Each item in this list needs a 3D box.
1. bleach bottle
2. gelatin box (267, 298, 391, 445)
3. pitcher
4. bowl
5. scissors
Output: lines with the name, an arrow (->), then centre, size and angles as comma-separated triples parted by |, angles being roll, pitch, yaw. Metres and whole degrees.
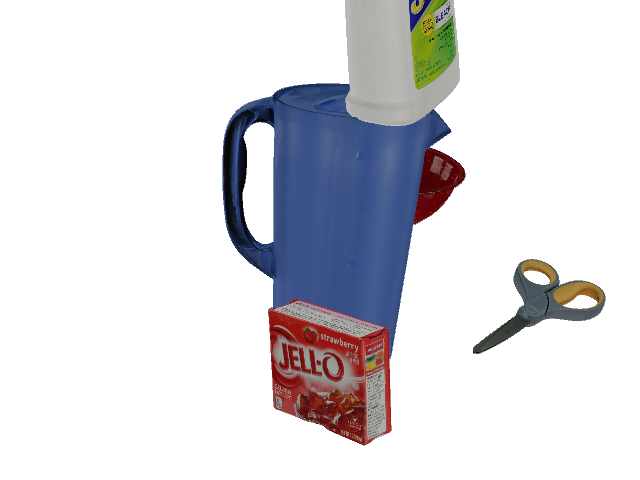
bleach bottle -> 0.053, -0.217, 0.778 | 0.068, 0.251, 0.102 | 15, 39, 32
gelatin box -> 0.005, 0.084, 0.699 | 0.030, 0.073, 0.089 | -18, 23, -42
pitcher -> 0.008, -0.010, 0.918 | 0.149, 0.243, 0.144 | 21, 25, 39
bowl -> 0.066, -0.056, 1.103 | 0.162, 0.055, 0.162 | 5, 24, -3
scissors -> 0.180, 0.056, 0.971 | 0.201, 0.016, 0.096 | -9, 37, -38
